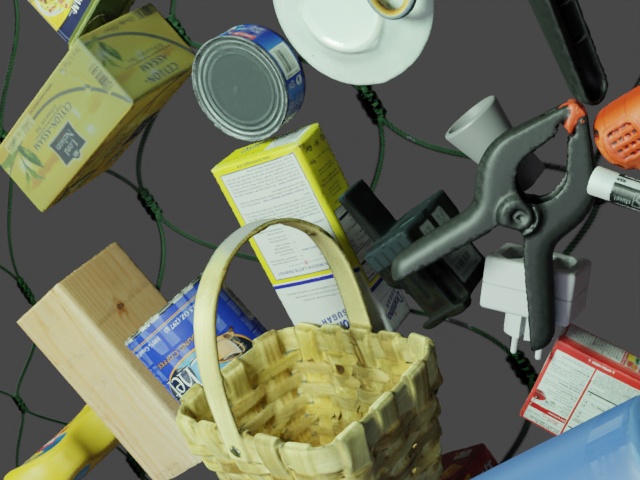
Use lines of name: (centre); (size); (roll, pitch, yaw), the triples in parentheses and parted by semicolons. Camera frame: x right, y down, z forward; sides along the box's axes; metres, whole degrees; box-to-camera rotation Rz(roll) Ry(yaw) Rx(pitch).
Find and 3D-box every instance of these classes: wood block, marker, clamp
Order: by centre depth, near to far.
clamp: (0.131, -0.190, 0.621); (0.210, 0.036, 0.165); (47, 152, 2)
marker: (0.222, -0.017, 0.648); (0.121, 0.020, 0.020); (23, 128, 26)
clamp: (0.140, -0.009, 0.715); (0.120, 0.039, 0.172); (33, 112, -5)
wood block: (-0.173, 0.117, 1.012); (0.206, 0.090, 0.090); (50, 131, -4)

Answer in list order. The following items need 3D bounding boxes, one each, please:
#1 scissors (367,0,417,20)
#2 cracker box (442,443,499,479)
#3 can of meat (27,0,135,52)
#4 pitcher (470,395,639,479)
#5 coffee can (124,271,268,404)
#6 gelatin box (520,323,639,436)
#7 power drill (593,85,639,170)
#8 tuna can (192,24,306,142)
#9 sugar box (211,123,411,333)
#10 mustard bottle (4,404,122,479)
scissors: (0.057, -0.243, 0.685); (0.096, 0.016, 0.202); (2, 111, 18)
cracker box: (0.128, 0.300, 0.944); (0.164, 0.072, 0.213); (-28, 100, 41)
can of meat: (-0.191, -0.211, 0.840); (0.084, 0.057, 0.102); (47, 131, 2)
pitcher: (0.165, 0.216, 0.740); (0.149, 0.144, 0.243); (51, 126, 4)
coffee can: (-0.088, 0.109, 0.943); (0.140, 0.102, 0.103); (48, 132, -2)
gelatin box: (0.201, 0.115, 0.808); (0.073, 0.030, 0.089); (27, 129, 14)
power drill: (0.283, -0.045, 0.638); (0.185, 0.057, 0.187); (-32, 95, 45)
tuna can: (-0.054, -0.122, 0.822); (0.086, 0.033, 0.086); (17, 126, 24)
sugar box: (-0.006, 0.001, 0.862); (0.094, 0.048, 0.176); (-13, 114, 38)
mustard bottle: (-0.258, 0.224, 1.066); (0.058, 0.191, 0.096); (48, 132, -2)
